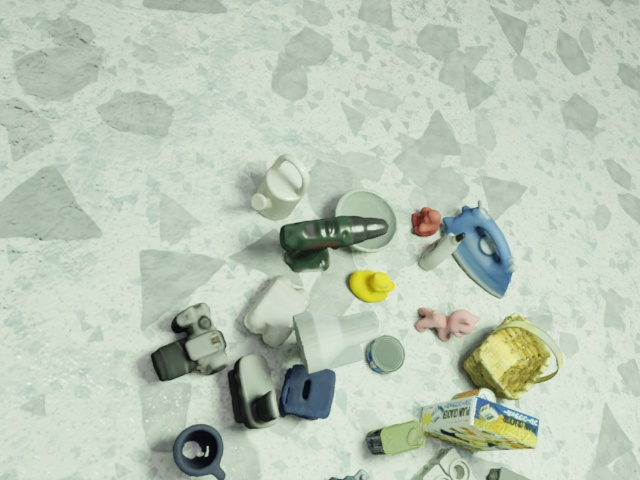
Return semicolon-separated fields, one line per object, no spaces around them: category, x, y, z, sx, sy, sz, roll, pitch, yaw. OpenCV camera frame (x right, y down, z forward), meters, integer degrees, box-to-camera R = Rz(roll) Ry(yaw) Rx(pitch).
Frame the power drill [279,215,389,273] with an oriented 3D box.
power drill;0.012;0.005;1.264;0.230;0.208;0.075;-4;71;-22

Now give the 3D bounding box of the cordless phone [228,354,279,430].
cordless phone;-0.113;0.289;1.115;0.094;0.184;0.147;-10;73;-24

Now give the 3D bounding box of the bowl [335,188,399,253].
bowl;0.104;-0.038;1.393;0.168;0.074;0.167;8;67;-18

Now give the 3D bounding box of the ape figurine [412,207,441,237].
ape figurine;0.276;-0.050;1.455;0.076;0.092;0.078;43;61;-1

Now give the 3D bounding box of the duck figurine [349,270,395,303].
duck figurine;0.126;0.100;1.340;0.105;0.086;0.077;23;63;-11

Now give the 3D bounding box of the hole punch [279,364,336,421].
hole punch;-0.027;0.318;1.191;0.101;0.091;0.109;18;64;-14

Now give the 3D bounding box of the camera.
camera;-0.265;0.210;1.135;0.137;0.100;0.143;-20;78;-27

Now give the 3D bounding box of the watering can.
watering can;-0.081;-0.119;1.285;0.101;0.193;0.173;29;62;-8

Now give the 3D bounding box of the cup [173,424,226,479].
cup;-0.224;0.406;1.077;0.118;0.094;0.092;48;61;2

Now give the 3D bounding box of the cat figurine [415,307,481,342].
cat figurine;0.309;0.192;1.357;0.128;0.117;0.067;20;63;-13

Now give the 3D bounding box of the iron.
iron;0.431;0.021;1.459;0.119;0.141;0.258;-29;82;-28

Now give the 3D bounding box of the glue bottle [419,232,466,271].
glue bottle;0.304;0.017;1.393;0.037;0.173;0.078;34;61;-5

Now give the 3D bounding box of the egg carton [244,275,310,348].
egg carton;-0.091;0.154;1.244;0.107;0.069;0.150;36;61;-4

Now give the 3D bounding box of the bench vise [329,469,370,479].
bench vise;0.027;0.516;1.060;0.122;0.219;0.207;26;62;-10

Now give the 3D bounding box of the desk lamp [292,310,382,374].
desk lamp;0.025;0.204;1.186;0.204;0.213;0.118;-10;73;-24
